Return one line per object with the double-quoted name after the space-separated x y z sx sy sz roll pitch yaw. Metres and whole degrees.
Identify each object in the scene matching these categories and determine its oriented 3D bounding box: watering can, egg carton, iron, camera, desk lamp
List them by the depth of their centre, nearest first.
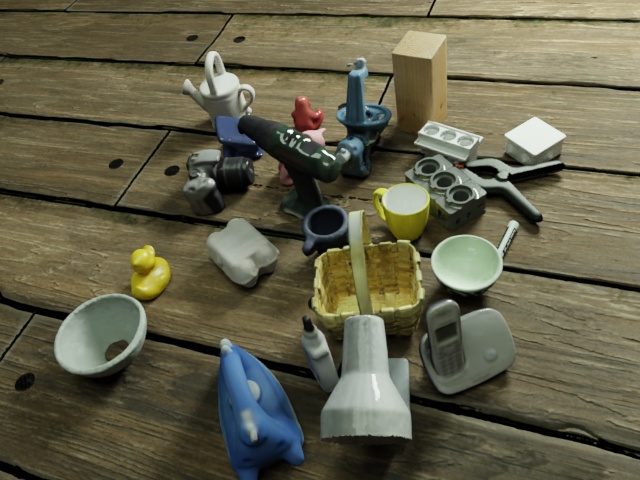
0.070 0.217 0.818 0.117 0.214 0.203 -4 49 10 "desk lamp"
-0.119 0.237 0.890 0.119 0.142 0.257 -24 49 -8 "iron"
-0.155 0.023 1.130 0.107 0.069 0.149 -38 52 -19 "egg carton"
-0.221 -0.142 1.265 0.136 0.101 0.143 -4 49 9 "camera"
-0.250 -0.365 1.400 0.173 0.194 0.100 -16 48 -1 "watering can"

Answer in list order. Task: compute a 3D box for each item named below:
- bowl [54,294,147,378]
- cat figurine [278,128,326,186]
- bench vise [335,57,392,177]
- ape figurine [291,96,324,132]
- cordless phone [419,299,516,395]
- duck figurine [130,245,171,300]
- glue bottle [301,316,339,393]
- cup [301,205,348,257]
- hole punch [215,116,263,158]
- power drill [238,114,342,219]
-0.385 0.184 1.039 0.167 0.075 0.167 -6 49 7 "bowl"
-0.039 -0.193 1.258 0.128 0.118 0.067 -17 48 -2 "cat figurine"
0.089 -0.256 1.214 0.121 0.220 0.207 -3 50 11 "bench vise"
-0.036 -0.305 1.369 0.077 0.092 0.076 14 55 23 "ape figurine"
0.222 0.142 0.867 0.147 0.185 0.094 -24 49 -8 "cordless phone"
-0.346 0.059 1.130 0.077 0.086 0.104 1 50 13 "duck figurine"
-0.006 0.171 0.901 0.037 0.173 0.078 -26 49 -10 "glue bottle"
0.010 0.004 1.093 0.091 0.095 0.118 21 58 27 "cup"
-0.192 -0.248 1.355 0.101 0.091 0.108 -16 48 -1 "hole punch"
-0.054 -0.142 1.156 0.228 0.209 0.076 23 58 28 "power drill"
